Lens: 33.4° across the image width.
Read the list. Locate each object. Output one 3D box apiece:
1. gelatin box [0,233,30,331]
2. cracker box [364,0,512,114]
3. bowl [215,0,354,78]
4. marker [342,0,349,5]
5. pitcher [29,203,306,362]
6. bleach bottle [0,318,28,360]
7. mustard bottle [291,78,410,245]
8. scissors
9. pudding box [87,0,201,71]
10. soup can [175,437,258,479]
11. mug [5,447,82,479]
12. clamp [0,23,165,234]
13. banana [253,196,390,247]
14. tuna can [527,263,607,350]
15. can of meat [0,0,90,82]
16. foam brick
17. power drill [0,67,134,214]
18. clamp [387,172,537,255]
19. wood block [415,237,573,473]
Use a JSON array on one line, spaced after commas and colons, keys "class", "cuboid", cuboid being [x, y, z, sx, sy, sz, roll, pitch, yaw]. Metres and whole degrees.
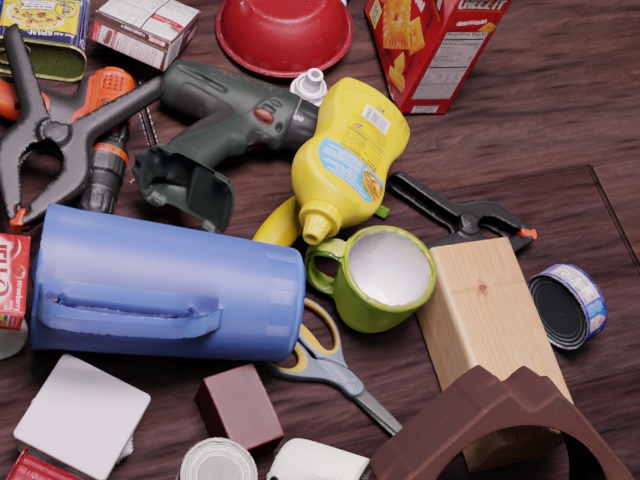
[{"class": "gelatin box", "cuboid": [-0.293, 0.032, 0.931, 0.073, 0.030, 0.089, 9, 49, -19]}, {"class": "cracker box", "cuboid": [0.124, -0.266, 1.182, 0.072, 0.214, 0.164, -5, 63, -18]}, {"class": "bowl", "cuboid": [-0.039, -0.262, 1.216, 0.162, 0.055, 0.162, 2, 56, -3]}, {"class": "marker", "cuboid": [0.014, -0.262, 1.266, 0.020, 0.020, 0.121, 25, 58, -1]}, {"class": "pitcher", "cuboid": [-0.139, 0.050, 0.969, 0.242, 0.145, 0.149, 7, 58, -10]}, {"class": "bleach bottle", "cuboid": [-0.361, 0.000, 0.992, 0.102, 0.068, 0.251, -16, 63, -27]}, {"class": "mustard bottle", "cuboid": [0.022, -0.069, 1.049, 0.096, 0.058, 0.191, 39, 49, -18]}, {"class": "scissors", "cuboid": [0.012, 0.146, 1.035, 0.096, 0.016, 0.202, -24, 69, -24]}, {"class": "pudding box", "cuboid": [-0.189, -0.235, 1.162, 0.090, 0.039, 0.113, 23, 31, -1]}, {"class": "soup can", "cuboid": [-0.094, 0.217, 0.914, 0.068, 0.102, 0.068, 7, 59, -12]}, {"class": "mug", "cuboid": [-0.233, 0.241, 0.880, 0.081, 0.093, 0.117, 26, 88, -5]}, {"class": "clamp", "cuboid": [-0.264, -0.106, 1.028, 0.164, 0.036, 0.210, 25, 67, -3]}, {"class": "banana", "cuboid": [-0.016, -0.014, 1.105, 0.197, 0.037, 0.070, -31, 71, -28]}, {"class": "tuna can", "cuboid": [0.254, 0.068, 1.103, 0.033, 0.086, 0.086, -27, 71, -28]}, {"class": "can of meat", "cuboid": [-0.297, -0.223, 1.138, 0.102, 0.057, 0.084, 6, 58, -12]}, {"class": "foam brick", "cuboid": [-0.074, 0.162, 0.981, 0.052, 0.051, 0.078, -16, 66, -24]}, {"class": "power drill", "cuboid": [-0.286, -0.103, 1.075, 0.187, 0.057, 0.184, 9, 60, -12]}, {"class": "clamp", "cuboid": [0.148, -0.020, 1.152, 0.171, 0.039, 0.120, 0, 68, -22]}, {"class": "wood block", "cuboid": [0.168, 0.111, 1.053, 0.090, 0.090, 0.206, -8, 64, -18]}]
